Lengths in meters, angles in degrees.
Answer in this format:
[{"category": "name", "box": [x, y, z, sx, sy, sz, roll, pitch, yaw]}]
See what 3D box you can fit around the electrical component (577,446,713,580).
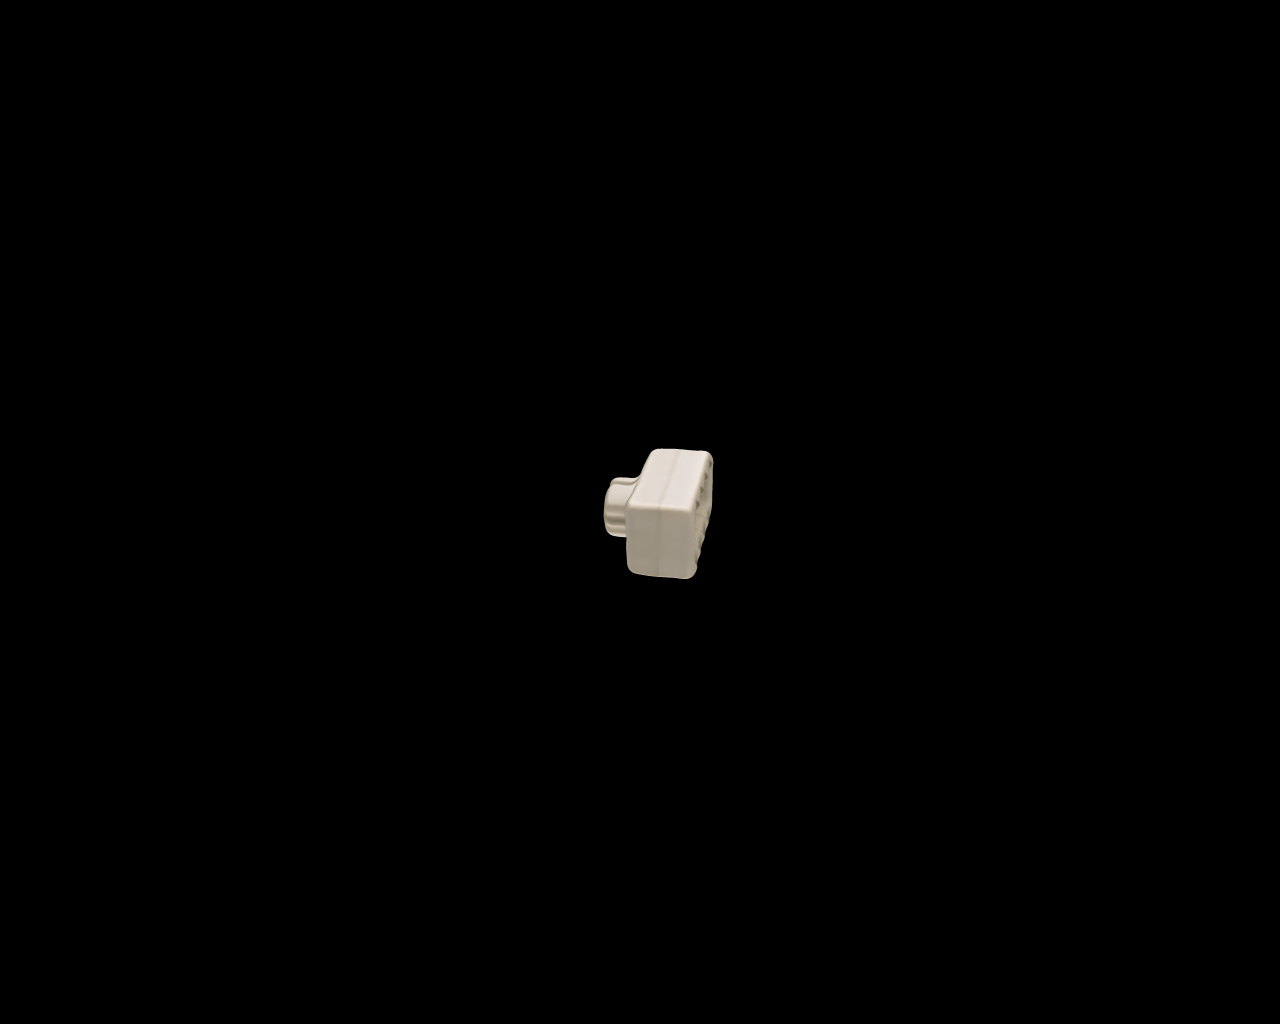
[{"category": "electrical component", "box": [0.001, -0.003, 0.650, 0.076, 0.047, 0.083, 5, 29, 10]}]
